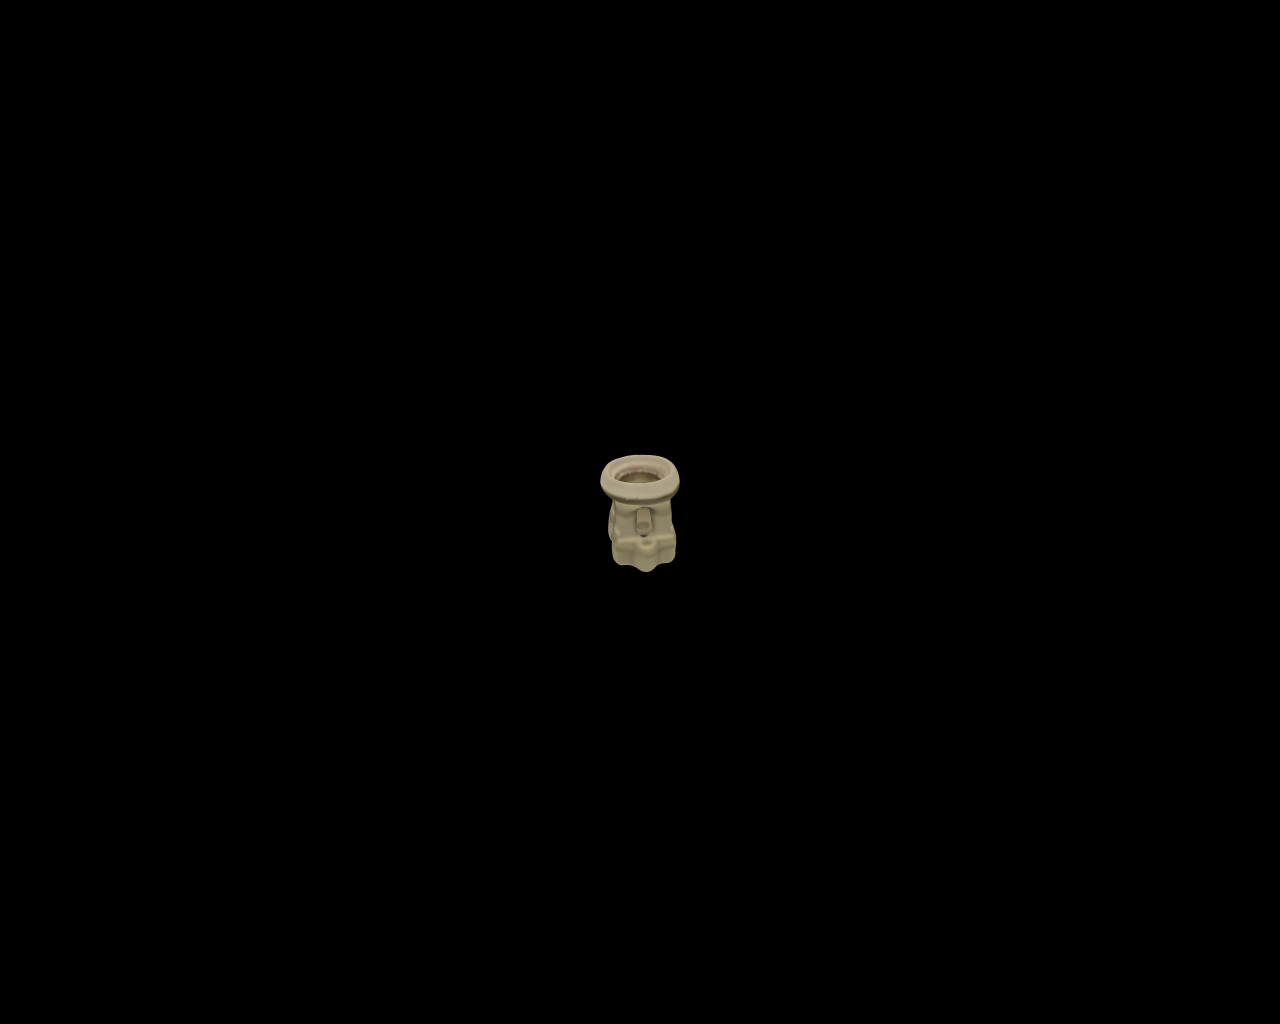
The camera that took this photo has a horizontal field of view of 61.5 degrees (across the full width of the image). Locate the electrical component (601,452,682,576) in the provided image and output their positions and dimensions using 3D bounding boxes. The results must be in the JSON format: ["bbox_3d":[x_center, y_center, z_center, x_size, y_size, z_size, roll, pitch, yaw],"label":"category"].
[{"bbox_3d":[0.001,-0.003,0.650,0.048,0.055,0.066,-4,30,-6],"label":"electrical component"}]
